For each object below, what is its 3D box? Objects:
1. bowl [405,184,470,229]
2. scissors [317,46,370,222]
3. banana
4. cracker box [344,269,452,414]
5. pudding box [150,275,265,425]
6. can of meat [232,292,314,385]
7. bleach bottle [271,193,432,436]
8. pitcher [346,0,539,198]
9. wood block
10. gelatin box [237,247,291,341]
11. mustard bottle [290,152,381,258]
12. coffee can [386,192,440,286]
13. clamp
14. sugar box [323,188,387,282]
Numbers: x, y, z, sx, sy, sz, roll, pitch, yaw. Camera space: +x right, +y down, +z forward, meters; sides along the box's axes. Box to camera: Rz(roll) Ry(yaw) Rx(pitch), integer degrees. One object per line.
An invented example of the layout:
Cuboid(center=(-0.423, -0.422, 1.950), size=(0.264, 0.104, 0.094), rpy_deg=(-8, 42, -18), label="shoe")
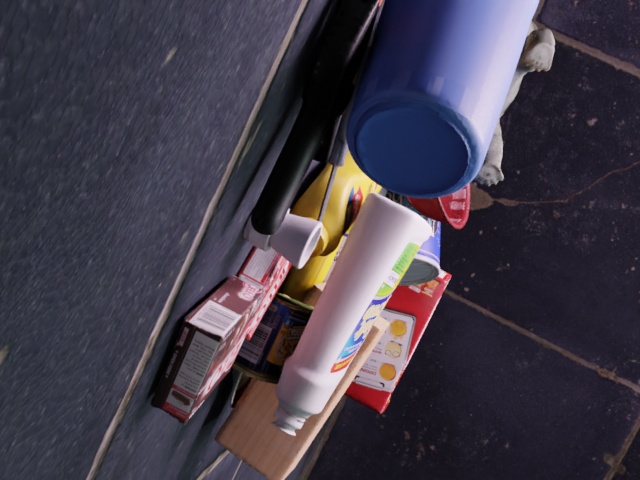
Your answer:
Cuboid(center=(0.133, -0.089, 1.291), size=(0.161, 0.055, 0.162), rpy_deg=(-9, 90, -67), label="bowl")
Cuboid(center=(0.021, -0.095, 0.998), size=(0.096, 0.016, 0.202), rpy_deg=(-78, -176, -56), label="scissors")
Cuboid(center=(-0.006, 0.013, 1.221), size=(0.198, 0.037, 0.070), rpy_deg=(-63, -159, 19), label="banana")
Cuboid(center=(0.065, 0.107, 1.491), size=(0.214, 0.164, 0.072), rpy_deg=(-65, 169, 14), label="cracker box")
Cuboid(center=(-0.093, 0.090, 0.900), size=(0.090, 0.039, 0.113), rpy_deg=(-66, 171, 22), label="pudding box")
Cuboid(center=(-0.044, 0.100, 1.100), size=(0.102, 0.058, 0.084), rpy_deg=(24, 91, -60), label="can of meat")
Cuboid(center=(0.024, 0.079, 1.075), size=(0.251, 0.068, 0.102), rpy_deg=(-62, 164, 0), label="bleach bottle")
Cuboid(center=(0.105, -0.142, 0.891), size=(0.145, 0.149, 0.242), rpy_deg=(-46, -163, 46), label="pitcher")
Cuboid(center=(-0.019, 0.157, 1.194), size=(0.206, 0.090, 0.090), rpy_deg=(-57, 171, 6), label="wood block")
Cuboid(center=(-0.058, 0.043, 0.998), size=(0.089, 0.030, 0.073), rpy_deg=(-60, 171, -18), label="gelatin box")
Cuboid(center=(0.014, -0.038, 1.093), size=(0.191, 0.058, 0.096), rpy_deg=(-53, 165, -50), label="mustard bottle")
Cuboid(center=(0.105, -0.024, 1.376), size=(0.103, 0.103, 0.140), rpy_deg=(96, -2, -68), label="coffee can")
Cuboid(center=(0.002, -0.110, 0.856), size=(0.164, 0.036, 0.210), rpy_deg=(-61, 174, -51), label="clamp")
Cuboid(center=(0.046, -0.027, 1.283), size=(0.093, 0.048, 0.176), rpy_deg=(20, 89, -81), label="sugar box")
